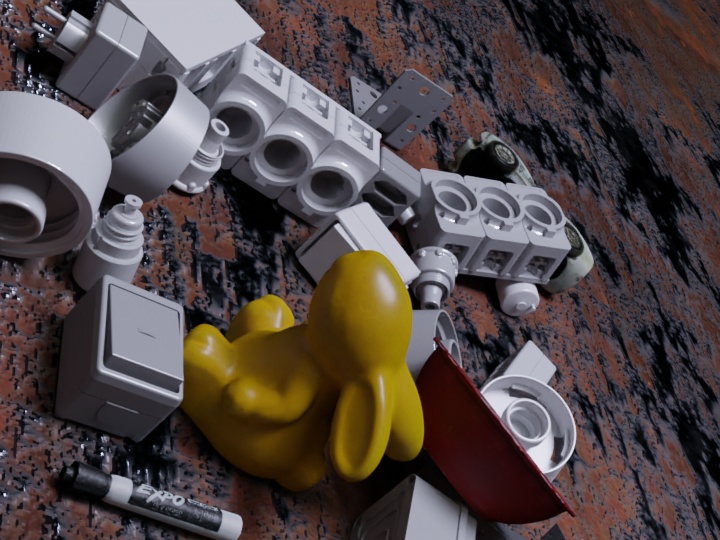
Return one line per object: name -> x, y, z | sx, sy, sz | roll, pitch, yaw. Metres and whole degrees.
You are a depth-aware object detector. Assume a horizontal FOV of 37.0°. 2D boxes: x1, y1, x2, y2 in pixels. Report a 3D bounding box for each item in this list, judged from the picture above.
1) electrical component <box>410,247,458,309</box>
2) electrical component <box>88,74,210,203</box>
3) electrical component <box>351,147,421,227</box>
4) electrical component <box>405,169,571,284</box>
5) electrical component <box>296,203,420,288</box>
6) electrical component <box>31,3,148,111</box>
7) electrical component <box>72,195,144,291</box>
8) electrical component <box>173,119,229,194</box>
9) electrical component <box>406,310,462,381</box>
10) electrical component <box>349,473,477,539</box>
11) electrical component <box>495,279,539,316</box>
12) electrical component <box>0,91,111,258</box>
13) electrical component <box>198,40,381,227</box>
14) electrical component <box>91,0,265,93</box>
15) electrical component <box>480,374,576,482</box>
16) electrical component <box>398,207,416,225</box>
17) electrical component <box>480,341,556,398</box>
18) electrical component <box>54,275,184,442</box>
electrical component -> 0.067, 0.012, 1.007 | 0.048, 0.048, 0.062 | 32, 41, -24
electrical component -> -0.162, -0.101, 0.805 | 0.064, 0.099, 0.099 | 36, 33, -30
electrical component -> 0.013, -0.077, 1.001 | 0.047, 0.083, 0.075 | 34, 34, -22
electrical component -> 0.127, -0.046, 1.082 | 0.150, 0.061, 0.089 | 7, 44, -24
electrical component -> 0.000, 0.000, 0.921 | 0.096, 0.062, 0.061 | 53, 32, 8
electrical component -> -0.220, -0.178, 0.846 | 0.077, 0.066, 0.047 | 32, 35, -25
electrical component -> -0.166, -0.017, 0.729 | 0.040, 0.078, 0.040 | 22, 31, -14
electrical component -> -0.130, -0.096, 0.868 | 0.048, 0.062, 0.048 | 31, 35, -25
electrical component -> 0.048, 0.079, 0.883 | 0.099, 0.064, 0.099 | -8, 90, -72
electrical component -> 0.031, 0.205, 0.718 | 0.057, 0.078, 0.113 | 36, 33, -13
electrical component -> 0.161, 0.012, 1.124 | 0.040, 0.040, 0.078 | 27, 37, -31
electrical component -> -0.216, -0.052, 0.679 | 0.108, 0.108, 0.060 | 27, 43, -30
electrical component -> -0.066, -0.113, 0.937 | 0.150, 0.089, 0.061 | 32, 34, -24
electrical component -> -0.164, -0.205, 0.948 | 0.089, 0.062, 0.150 | 46, 31, -3
electrical component -> 0.130, 0.140, 0.905 | 0.099, 0.064, 0.099 | 9, 55, -13
electrical component -> 0.031, -0.074, 1.058 | 0.062, 0.043, 0.043 | 56, 32, 11
electrical component -> 0.155, 0.120, 0.992 | 0.075, 0.047, 0.083 | 48, 31, 3
electrical component -> -0.150, 0.049, 0.686 | 0.062, 0.061, 0.096 | 26, 38, -32
